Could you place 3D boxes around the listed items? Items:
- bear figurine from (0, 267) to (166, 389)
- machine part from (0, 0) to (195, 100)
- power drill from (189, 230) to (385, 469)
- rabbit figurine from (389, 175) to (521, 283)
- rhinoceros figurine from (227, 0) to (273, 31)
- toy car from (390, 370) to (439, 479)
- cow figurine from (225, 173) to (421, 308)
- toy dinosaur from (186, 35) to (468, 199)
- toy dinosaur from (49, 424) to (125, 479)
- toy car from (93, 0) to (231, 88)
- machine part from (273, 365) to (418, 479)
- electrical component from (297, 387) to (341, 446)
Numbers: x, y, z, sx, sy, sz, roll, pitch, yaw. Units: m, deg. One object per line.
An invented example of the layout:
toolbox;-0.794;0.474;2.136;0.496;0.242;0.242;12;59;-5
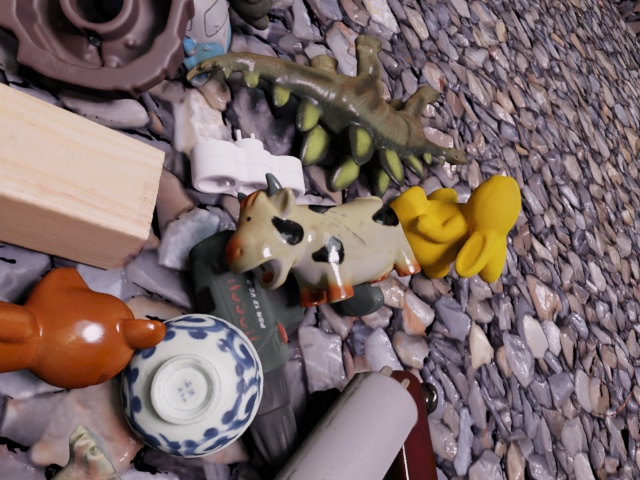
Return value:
bear figurine;-0.222;0.046;0.377;0.196;0.120;0.132;-1;69;-44
machine part;-0.202;-0.216;0.496;0.179;0.056;0.179;0;90;-7
power drill;-0.027;0.086;0.567;0.207;0.086;0.232;-25;86;-37
rabbit figurine;0.197;-0.022;0.741;0.122;0.173;0.162;14;58;-41
rhinoceros figurine;-0.121;-0.336;0.653;0.190;0.073;0.112;50;31;13
toy car;0.102;0.252;0.616;0.089;0.053;0.202;11;60;-33
cow figurine;-0.001;-0.002;0.521;0.195;0.085;0.127;-12;82;-37
toy dinosaur;0.044;-0.168;0.719;0.471;0.105;0.198;17;63;-33
toy dinosaur;-0.151;0.245;0.268;0.192;0.131;0.405;-27;73;-23
toy car;-0.157;-0.258;0.582;0.161;0.103;0.109;40;49;-24
machine part;0.020;0.199;0.482;0.079;0.079;0.243;56;44;-7
electrical component;0.005;0.220;0.547;0.074;0.048;0.119;44;49;-17
